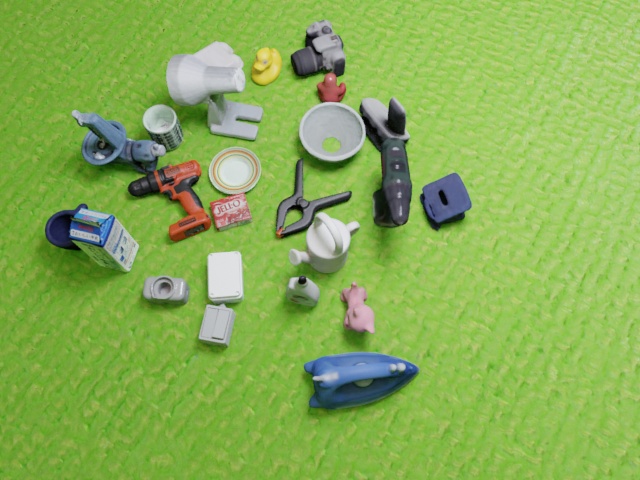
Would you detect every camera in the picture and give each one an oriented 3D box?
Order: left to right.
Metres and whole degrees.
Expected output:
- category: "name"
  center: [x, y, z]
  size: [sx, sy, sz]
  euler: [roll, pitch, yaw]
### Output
- category: "camera"
  center: [-0.013, -0.505, 1.525]
  size: [0.137, 0.101, 0.143]
  euler: [-22, 72, -9]

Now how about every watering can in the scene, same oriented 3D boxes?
- category: "watering can"
  center: [0.013, 0.006, 1.292]
  size: [0.101, 0.194, 0.173]
  euler: [35, 73, 11]

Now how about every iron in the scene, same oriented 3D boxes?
- category: "iron"
  center: [0.097, 0.286, 1.221]
  size: [0.258, 0.141, 0.118]
  euler: [-9, 71, -4]

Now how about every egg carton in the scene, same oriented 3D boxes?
- category: "egg carton"
  center: [-0.284, -0.457, 1.518]
  size: [0.150, 0.069, 0.107]
  euler: [-37, 75, -13]

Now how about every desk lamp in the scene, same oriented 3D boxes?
- category: "desk lamp"
  center: [-0.253, -0.357, 1.406]
  size: [0.203, 0.213, 0.118]
  euler: [10, 70, 3]

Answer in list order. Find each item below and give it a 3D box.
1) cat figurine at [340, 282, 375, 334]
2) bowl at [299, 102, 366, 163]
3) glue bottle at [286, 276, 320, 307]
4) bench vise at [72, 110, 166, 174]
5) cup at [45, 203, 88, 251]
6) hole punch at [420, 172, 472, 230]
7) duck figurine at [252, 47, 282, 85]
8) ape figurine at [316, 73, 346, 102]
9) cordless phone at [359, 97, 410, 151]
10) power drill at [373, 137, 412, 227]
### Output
- category: "cat figurine"
  center: [0.085, 0.156, 1.281]
  size: [0.067, 0.118, 0.128]
  euler: [-7, 70, -3]
- category: "bowl"
  center: [0.030, -0.260, 1.452]
  size: [0.167, 0.075, 0.167]
  euler: [0, 70, -1]
- category: "glue bottle"
  center: [-0.039, 0.106, 1.266]
  size: [0.078, 0.173, 0.037]
  euler: [9, 70, 3]
- category: "bench vise"
  center: [-0.480, -0.246, 1.358]
  size: [0.207, 0.220, 0.121]
  euler: [-10, 71, -5]
- category: "cup"
  center: [-0.573, -0.024, 1.343]
  size: [0.091, 0.095, 0.118]
  euler: [27, 72, 8]
- category: "hole punch"
  center: [0.303, -0.095, 1.390]
  size: [0.101, 0.091, 0.108]
  euler: [-17, 71, -7]
- category: "duck figurine"
  center: [-0.144, -0.475, 1.519]
  size: [0.077, 0.086, 0.105]
  euler: [28, 72, 9]
- category: "ape figurine"
  center: [0.028, -0.399, 1.492]
  size: [0.077, 0.092, 0.076]
  euler: [18, 71, 5]
- category: "cordless phone"
  center: [0.164, -0.318, 1.417]
  size: [0.094, 0.185, 0.147]
  euler: [-36, 75, -13]
- category: "power drill"
  center: [0.170, -0.109, 1.329]
  size: [0.075, 0.208, 0.229]
  euler: [-1, 70, -1]
